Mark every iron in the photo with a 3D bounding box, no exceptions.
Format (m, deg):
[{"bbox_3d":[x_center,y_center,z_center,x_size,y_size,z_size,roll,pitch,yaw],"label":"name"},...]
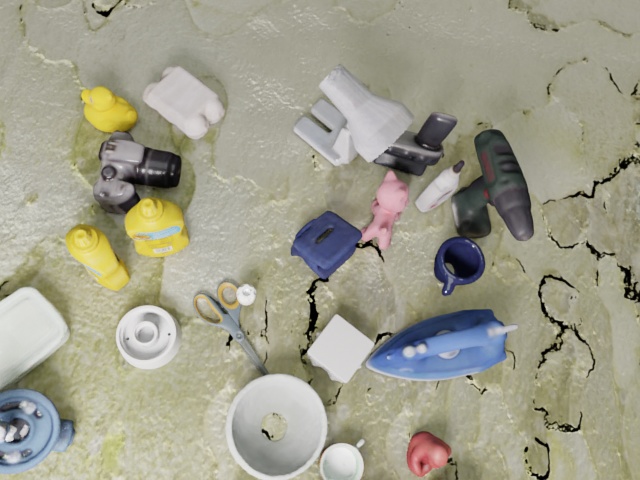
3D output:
[{"bbox_3d":[0.215,0.187,1.008,0.258,0.141,0.118,-11,74,-12],"label":"iron"}]

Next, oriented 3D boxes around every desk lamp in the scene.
[{"bbox_3d":[0.059,-0.224,1.083,0.203,0.213,0.118,39,71,6],"label":"desk lamp"}]

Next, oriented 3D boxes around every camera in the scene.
[{"bbox_3d":[-0.332,-0.125,1.053,0.137,0.100,0.143,8,71,-5],"label":"camera"}]

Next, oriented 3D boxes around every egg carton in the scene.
[{"bbox_3d":[-0.266,-0.272,1.128,0.150,0.069,0.107,37,71,5],"label":"egg carton"}]

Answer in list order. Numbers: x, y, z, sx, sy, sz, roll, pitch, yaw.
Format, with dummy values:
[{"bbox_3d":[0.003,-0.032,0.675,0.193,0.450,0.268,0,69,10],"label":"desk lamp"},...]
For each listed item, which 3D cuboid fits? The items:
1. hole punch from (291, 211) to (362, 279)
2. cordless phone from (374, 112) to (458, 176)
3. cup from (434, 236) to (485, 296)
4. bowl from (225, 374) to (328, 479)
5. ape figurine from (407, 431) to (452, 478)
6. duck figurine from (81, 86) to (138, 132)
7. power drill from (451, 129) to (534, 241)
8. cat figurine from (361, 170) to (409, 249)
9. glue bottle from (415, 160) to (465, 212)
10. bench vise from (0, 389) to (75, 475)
[{"bbox_3d":[0.010,0.004,1.065,0.101,0.091,0.109,44,71,7],"label":"hole punch"},{"bbox_3d":[0.181,-0.211,1.112,0.147,0.185,0.094,11,70,-4],"label":"cordless phone"},{"bbox_3d":[0.248,0.061,1.079,0.091,0.095,0.118,27,70,1],"label":"cup"},{"bbox_3d":[-0.074,0.311,0.960,0.167,0.074,0.167,3,71,-7],"label":"bowl"},{"bbox_3d":[0.189,0.364,0.971,0.078,0.092,0.076,-5,72,-10],"label":"ape figurine"},{"bbox_3d":[-0.405,-0.257,1.094,0.104,0.086,0.077,18,70,-2],"label":"duck figurine"},{"bbox_3d":[0.322,-0.079,1.076,0.076,0.208,0.229,-5,72,-9],"label":"power drill"},{"bbox_3d":[0.131,-0.061,1.090,0.067,0.117,0.128,20,70,-1],"label":"cat figurine"},{"bbox_3d":[0.239,-0.109,1.093,0.078,0.173,0.037,-34,79,-17],"label":"glue bottle"},{"bbox_3d":[-0.487,0.283,0.831,0.207,0.219,0.121,-7,73,-10],"label":"bench vise"}]
